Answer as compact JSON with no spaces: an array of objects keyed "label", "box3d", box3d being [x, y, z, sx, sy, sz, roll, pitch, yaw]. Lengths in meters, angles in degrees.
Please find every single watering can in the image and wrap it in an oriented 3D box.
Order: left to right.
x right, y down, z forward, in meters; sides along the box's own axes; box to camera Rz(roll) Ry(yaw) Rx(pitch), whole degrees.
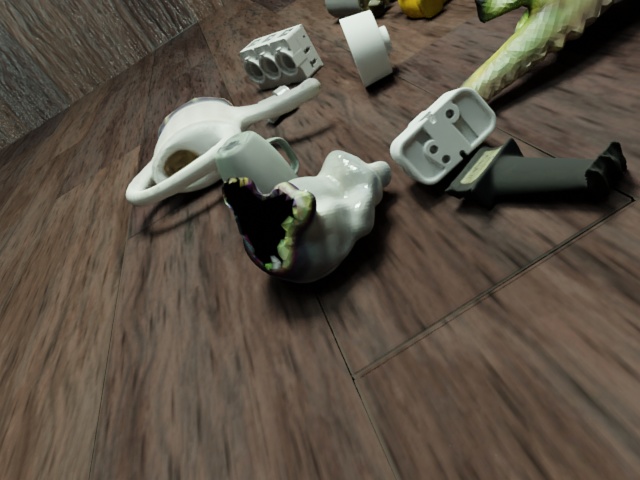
[{"label":"watering can","box3d":[-0.161,-0.172,0.829,0.347,0.102,0.229,-32,31,4]}]

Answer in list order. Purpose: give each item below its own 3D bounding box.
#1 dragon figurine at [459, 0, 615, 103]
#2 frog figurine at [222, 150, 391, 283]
[{"label":"dragon figurine","box3d":[0.309,-0.257,0.544,0.244,0.120,0.415,17,70,44]},{"label":"frog figurine","box3d":[0.002,-0.026,0.520,0.136,0.123,0.160,-13,0,44]}]
